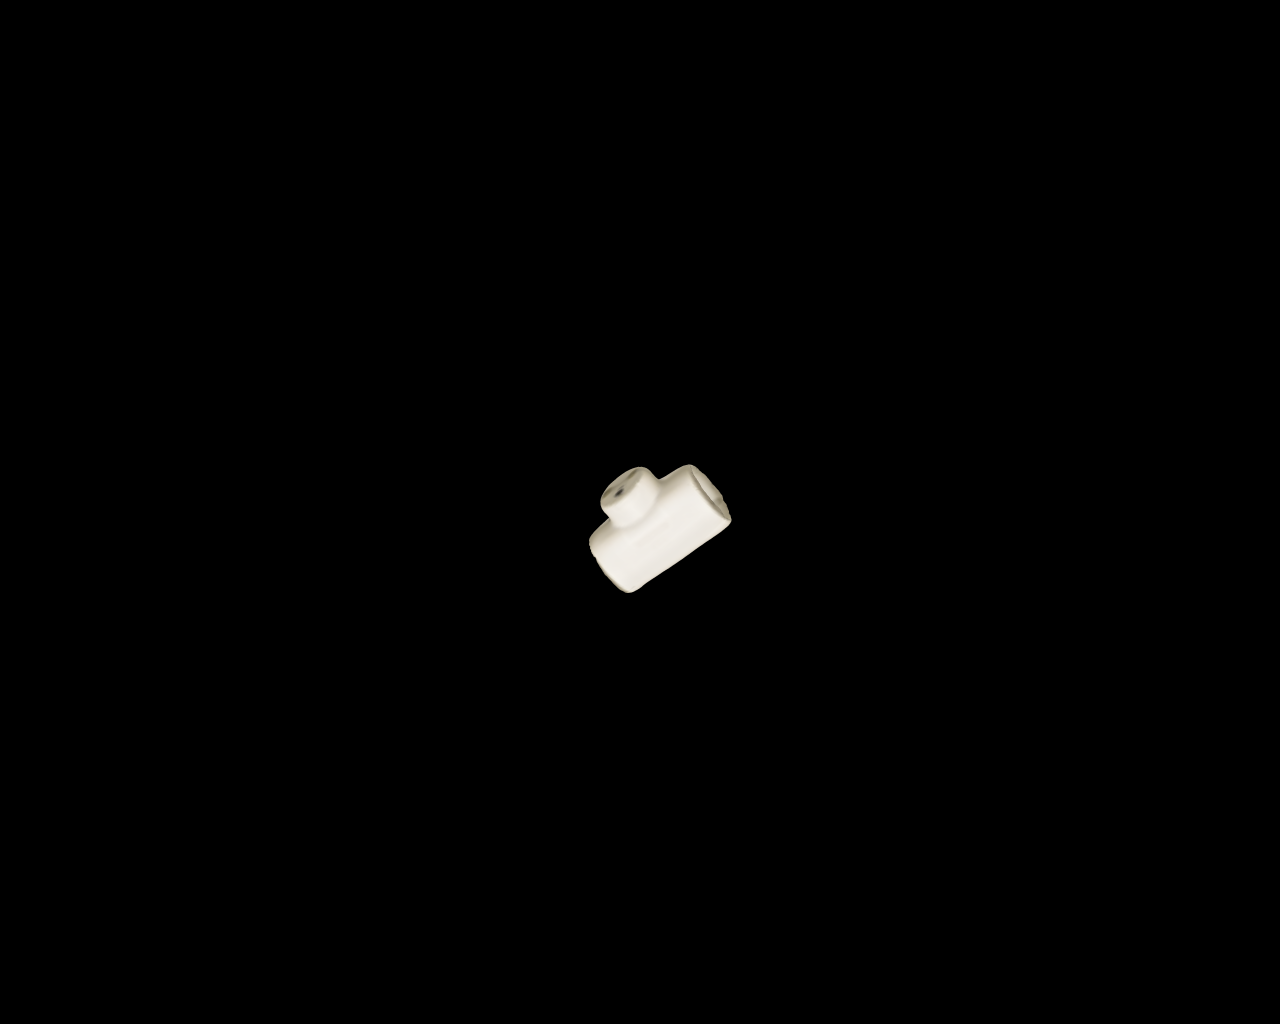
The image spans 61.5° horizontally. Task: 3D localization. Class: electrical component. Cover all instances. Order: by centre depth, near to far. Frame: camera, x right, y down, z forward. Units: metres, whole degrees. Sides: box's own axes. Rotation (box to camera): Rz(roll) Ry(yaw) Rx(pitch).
[{"bbox_3d":[0.001,-0.003,0.650,0.077,0.079,0.043,-37,19,15],"label":"electrical component"}]
